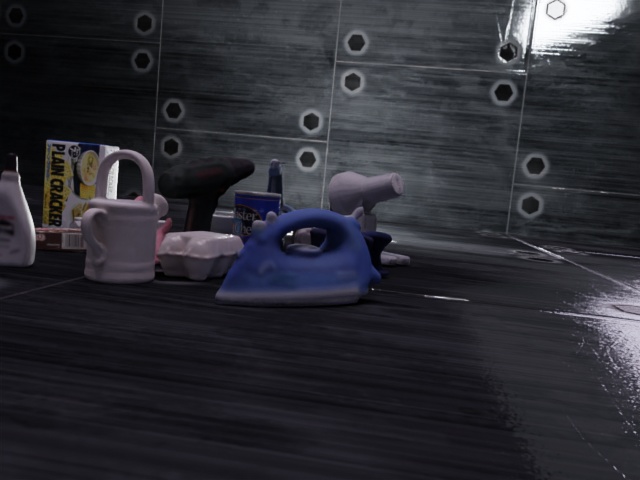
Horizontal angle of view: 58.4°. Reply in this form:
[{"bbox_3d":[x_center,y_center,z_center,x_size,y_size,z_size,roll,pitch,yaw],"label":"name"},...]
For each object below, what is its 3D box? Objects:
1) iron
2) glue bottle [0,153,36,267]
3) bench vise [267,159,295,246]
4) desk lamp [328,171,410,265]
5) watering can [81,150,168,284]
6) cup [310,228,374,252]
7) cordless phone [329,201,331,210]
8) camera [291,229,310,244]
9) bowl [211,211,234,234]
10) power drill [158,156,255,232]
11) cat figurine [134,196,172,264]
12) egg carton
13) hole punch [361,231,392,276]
[{"bbox_3d":[-0.029,0.017,0.829,0.259,0.141,0.118,1,7,-39],"label":"iron"},{"bbox_3d":[-0.478,-0.047,0.880,0.078,0.173,0.037,5,6,-7],"label":"glue bottle"},{"bbox_3d":[-0.127,-0.091,1.433,0.122,0.220,0.207,4,6,-17],"label":"bench vise"},{"bbox_3d":[0.118,-0.058,1.366,0.202,0.213,0.118,10,7,37],"label":"desk lamp"},{"bbox_3d":[-0.295,-0.039,0.867,0.101,0.194,0.173,5,6,-5],"label":"watering can"},{"bbox_3d":[0.037,0.029,1.008,0.117,0.095,0.092,8,6,23],"label":"cup"},{"bbox_3d":[0.010,-0.063,1.458,0.147,0.185,0.094,6,6,11],"label":"cordless phone"},{"bbox_3d":[0.011,0.004,1.209,0.137,0.101,0.143,4,6,-10],"label":"camera"},{"bbox_3d":[-0.244,-0.033,1.478,0.167,0.075,0.167,5,6,0],"label":"bowl"},{"bbox_3d":[-0.218,-0.064,1.127,0.075,0.208,0.230,9,7,33],"label":"power drill"},{"bbox_3d":[-0.328,-0.021,1.052,0.127,0.118,0.067,7,6,14],"label":"cat figurine"},{"bbox_3d":[-0.197,0.024,0.965,0.107,0.069,0.151,8,6,21],"label":"egg carton"},{"bbox_3d":[0.074,0.023,1.128,0.109,0.091,0.100,2,7,-34],"label":"hole punch"}]
